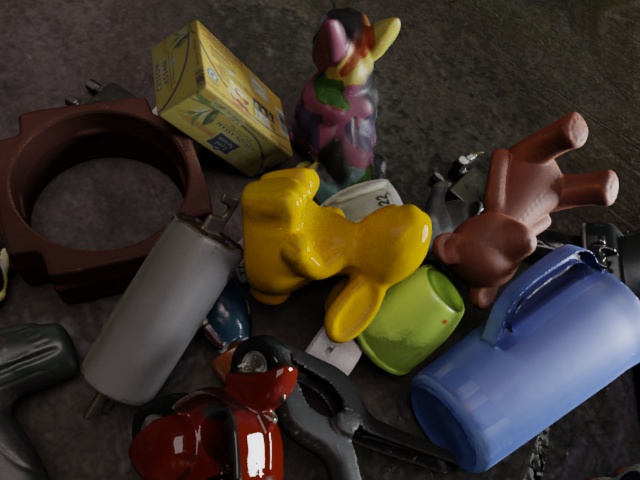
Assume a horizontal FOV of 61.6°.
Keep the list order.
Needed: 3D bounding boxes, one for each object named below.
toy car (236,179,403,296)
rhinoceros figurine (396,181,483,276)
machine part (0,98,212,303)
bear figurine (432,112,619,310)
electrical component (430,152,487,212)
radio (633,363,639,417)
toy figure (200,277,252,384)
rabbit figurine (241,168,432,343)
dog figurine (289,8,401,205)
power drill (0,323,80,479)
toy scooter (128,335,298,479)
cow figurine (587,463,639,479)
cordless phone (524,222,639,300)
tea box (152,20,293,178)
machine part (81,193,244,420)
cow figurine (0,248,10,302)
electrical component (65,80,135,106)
[{"bbox_3d":[-0.001,-0.002,0.598,0.202,0.056,0.073,-23,71,2],"label":"toy car"},{"bbox_3d":[0.148,-0.009,0.656,0.190,0.073,0.112,-3,62,-15],"label":"rhinoceros figurine"},{"bbox_3d":[-0.229,-0.046,0.578,0.201,0.087,0.201,-14,65,-21],"label":"machine part"},{"bbox_3d":[0.216,-0.027,0.576,0.120,0.132,0.196,51,55,-18],"label":"bear figurine"},{"bbox_3d":[0.209,-0.071,0.722,0.078,0.045,0.102,-32,74,-28],"label":"electrical component"},{"bbox_3d":[0.443,0.210,0.611,0.131,0.073,0.229,13,58,-6],"label":"radio"},{"bbox_3d":[-0.088,0.101,0.548,0.064,0.057,0.154,-19,72,-19],"label":"toy figure"},{"bbox_3d":[0.018,0.011,0.506,0.173,0.122,0.162,-1,95,2],"label":"rabbit figurine"},{"bbox_3d":[0.031,-0.152,0.623,0.108,0.219,0.191,-7,63,-13],"label":"dog figurine"},{"bbox_3d":[-0.307,0.180,0.446,0.232,0.086,0.207,-21,61,-26],"label":"power drill"},{"bbox_3d":[-0.083,0.177,0.451,0.184,0.075,0.135,-36,56,17],"label":"toy scooter"},{"bbox_3d":[0.346,0.310,0.500,0.085,0.127,0.195,-6,61,-14],"label":"cow figurine"},{"bbox_3d":[0.317,0.041,0.679,0.184,0.088,0.146,10,60,4],"label":"cordless phone"},{"bbox_3d":[-0.108,-0.153,0.619,0.068,0.169,0.098,-24,61,21],"label":"tea box"},{"bbox_3d":[-0.144,0.062,0.499,0.079,0.079,0.243,32,92,5],"label":"machine part"},{"bbox_3d":[-0.363,-0.012,0.536,0.098,0.068,0.167,-3,66,-21],"label":"cow figurine"},{"bbox_3d":[-0.263,-0.163,0.670,0.094,0.021,0.063,32,60,4],"label":"electrical component"}]
